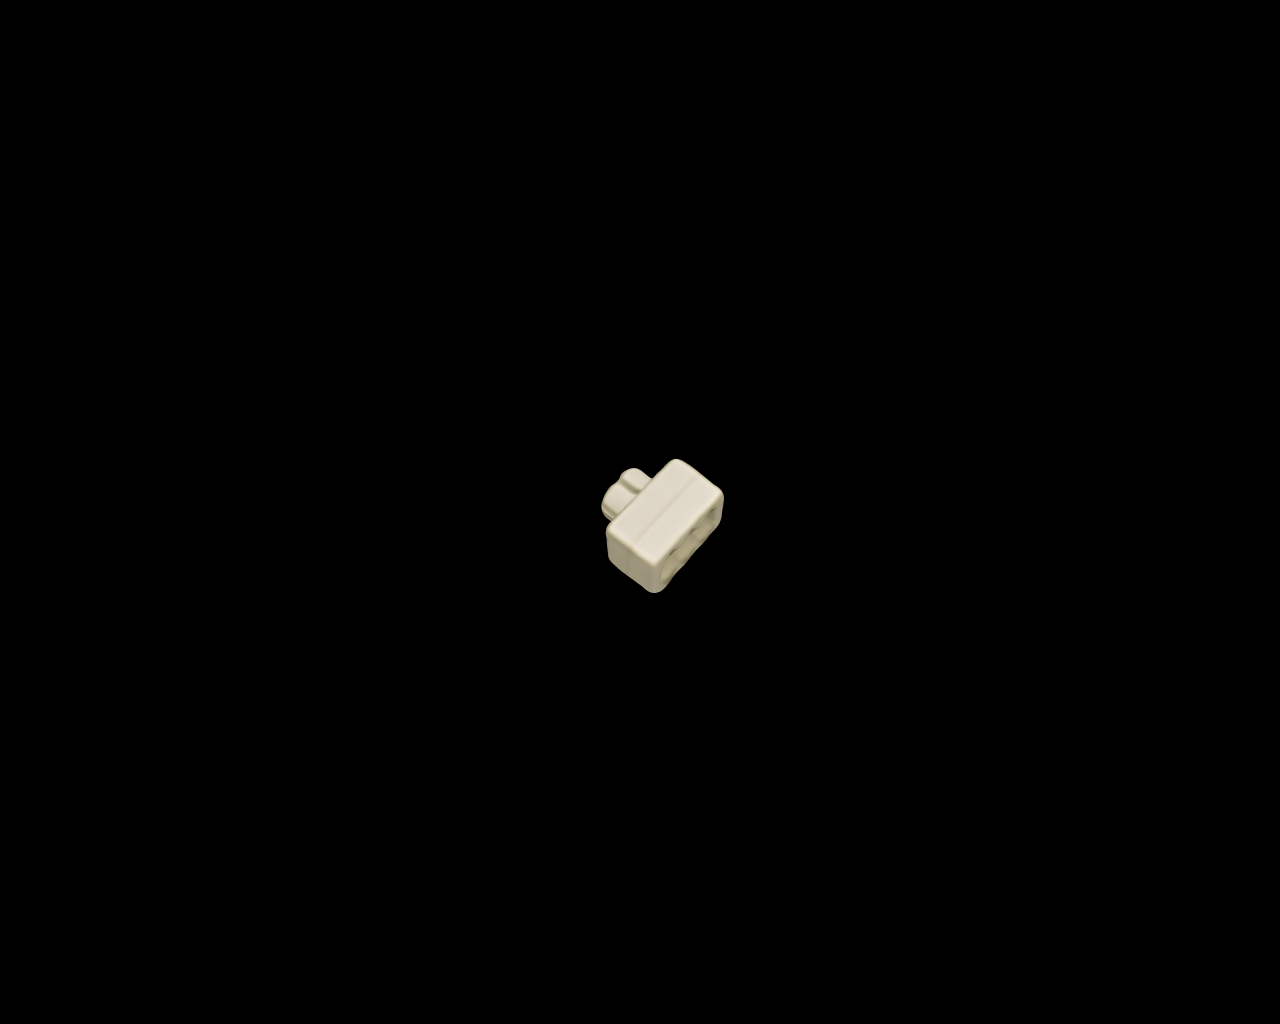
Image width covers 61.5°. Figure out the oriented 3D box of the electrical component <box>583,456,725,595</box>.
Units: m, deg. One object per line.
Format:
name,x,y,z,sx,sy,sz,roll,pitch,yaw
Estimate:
electrical component,0.001,-0.003,0.650,0.077,0.066,0.047,38,-19,16
